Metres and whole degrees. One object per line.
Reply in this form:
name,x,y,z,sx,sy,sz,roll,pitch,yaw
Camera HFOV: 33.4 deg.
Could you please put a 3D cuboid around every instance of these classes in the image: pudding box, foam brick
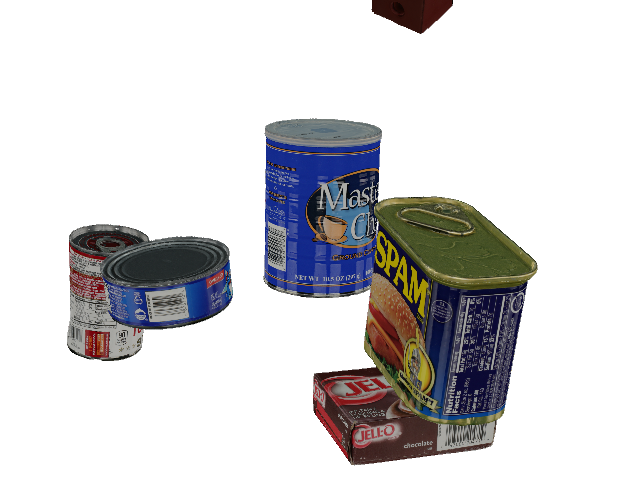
pudding box,0.060,0.123,0.783,0.113,0.039,0.090,-2,17,-18
foam brick,0.078,-0.221,0.878,0.053,0.051,0.078,29,-33,22

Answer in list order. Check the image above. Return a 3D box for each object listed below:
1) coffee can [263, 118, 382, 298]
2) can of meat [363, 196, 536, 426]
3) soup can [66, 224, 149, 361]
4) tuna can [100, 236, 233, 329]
coffee can,0.001,-0.031,0.951,0.103,0.140,0.103,1,16,-1
can of meat,0.062,0.035,0.548,0.057,0.084,0.102,-3,25,-18
soup can,-0.185,0.045,0.926,0.068,0.102,0.068,6,20,-2
tuna can,-0.101,0.027,0.711,0.086,0.034,0.086,-4,20,1
